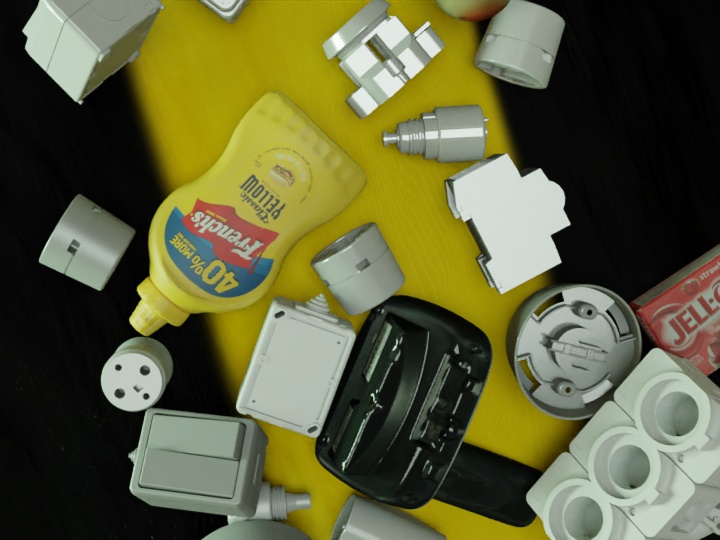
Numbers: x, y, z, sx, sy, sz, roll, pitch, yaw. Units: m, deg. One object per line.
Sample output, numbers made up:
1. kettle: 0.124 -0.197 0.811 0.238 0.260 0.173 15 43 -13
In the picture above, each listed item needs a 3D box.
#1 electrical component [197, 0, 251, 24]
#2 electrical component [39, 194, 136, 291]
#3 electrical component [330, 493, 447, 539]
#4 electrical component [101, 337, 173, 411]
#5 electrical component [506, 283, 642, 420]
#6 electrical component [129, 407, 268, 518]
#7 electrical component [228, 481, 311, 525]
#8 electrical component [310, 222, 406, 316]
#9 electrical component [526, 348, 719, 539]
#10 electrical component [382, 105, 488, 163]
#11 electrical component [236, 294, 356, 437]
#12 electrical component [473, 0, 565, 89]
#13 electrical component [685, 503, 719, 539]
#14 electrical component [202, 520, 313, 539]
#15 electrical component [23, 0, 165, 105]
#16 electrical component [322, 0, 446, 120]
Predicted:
1. electrical component: -0.101 -0.244 0.735 0.109 0.056 0.108 36 93 -7
2. electrical component: -0.190 -0.018 0.756 0.047 0.055 0.055 30 93 -10
3. electrical component: 0.013 0.218 0.800 0.077 0.043 0.079 26 95 -6
4. electrical component: -0.159 0.074 0.766 0.045 0.055 0.045 0 96 -4
5. electrical component: 0.154 0.057 0.782 0.099 0.064 0.099 0 96 -4
6. electrical component: -0.119 0.134 0.757 0.096 0.061 0.061 6 69 8
7. electrical component: -0.067 0.173 0.794 0.061 0.035 0.035 -4 96 -6
8. electrical component: 0.000 0.000 0.771 0.055 0.055 0.047 -33 101 0
9. electrical component: 0.200 0.141 0.759 0.062 0.089 0.150 20 112 -47
10. electrical component: 0.055 -0.096 0.771 0.078 0.040 0.040 -4 96 -4
11. electrical component: -0.044 0.061 0.770 0.062 0.061 0.096 20 95 -6
12. electrical component: 0.114 -0.160 0.762 0.055 0.055 0.047 20 91 -6
13. electrical component: 0.265 0.158 0.803 0.095 0.059 0.053 -26 97 -1
14. electrical component: -0.075 0.241 0.771 0.108 0.060 0.108 -3 117 -6
15. electrical component: -0.184 -0.162 0.724 0.061 0.096 0.061 46 62 -7
16. electrical component: 0.011 -0.153 0.753 0.078 0.058 0.057 -42 100 2
